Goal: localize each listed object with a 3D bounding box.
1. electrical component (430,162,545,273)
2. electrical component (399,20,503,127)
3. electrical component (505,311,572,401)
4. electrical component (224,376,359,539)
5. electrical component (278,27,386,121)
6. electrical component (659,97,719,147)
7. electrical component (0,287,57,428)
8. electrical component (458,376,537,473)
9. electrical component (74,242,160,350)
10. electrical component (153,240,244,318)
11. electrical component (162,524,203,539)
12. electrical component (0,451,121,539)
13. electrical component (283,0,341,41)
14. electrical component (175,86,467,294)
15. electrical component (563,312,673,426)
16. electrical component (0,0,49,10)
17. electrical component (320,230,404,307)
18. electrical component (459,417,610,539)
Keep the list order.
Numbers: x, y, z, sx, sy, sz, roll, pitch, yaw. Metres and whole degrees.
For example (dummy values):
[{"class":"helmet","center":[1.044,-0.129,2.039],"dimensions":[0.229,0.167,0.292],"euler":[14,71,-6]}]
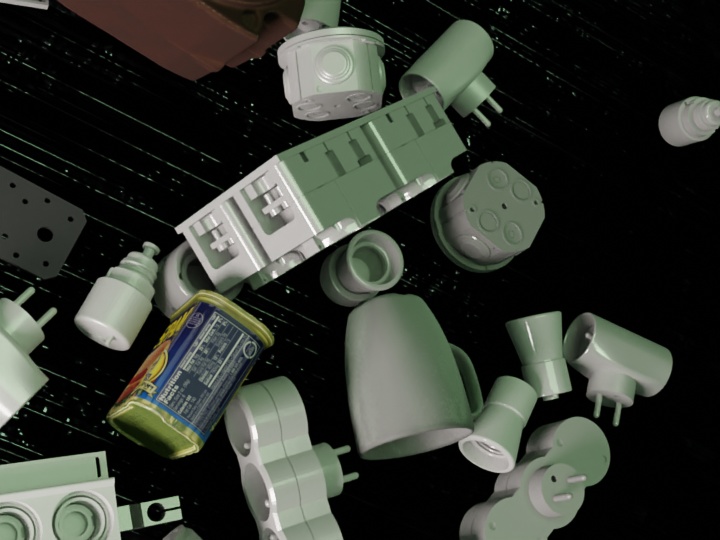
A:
[{"class":"electrical component","center":[0.100,-0.042,0.841],"dimensions":[0.080,0.051,0.080],"euler":[8,71,-24]},{"class":"electrical component","center":[0.083,-0.150,0.872],"dimensions":[0.079,0.043,0.077],"euler":[45,61,-7]},{"class":"electrical component","center":[0.141,0.068,0.833],"dimensions":[0.044,0.044,0.065],"euler":[-8,82,-27]},{"class":"electrical component","center":[-0.036,0.138,0.718],"dimensions":[0.074,0.052,0.138],"euler":[-12,80,-28]},{"class":"electrical component","center":[-0.020,-0.146,0.802],"dimensions":[0.080,0.080,0.051],"euler":[-2,81,-26]},{"class":"electrical component","center":[0.300,-0.134,0.955],"dimensions":[0.040,0.078,0.040],"euler":[1,86,-18]},{"class":"electrical component","center":[-0.223,0.044,0.663],"dimensions":[0.077,0.043,0.079],"euler":[45,61,-7]},{"class":"electrical component","center":[0.106,0.112,0.802],"dimensions":[0.044,0.044,0.065],"euler":[38,57,-10]},{"class":"electrical component","center":[-0.155,0.016,0.707],"dimensions":[0.040,0.040,0.078],"euler":[32,63,-13]},{"class":"electrical component","center":[-0.108,0.006,0.728],"dimensions":[0.055,0.047,0.055],"euler":[8,71,-23]},{"class":"electrical component","center":[-0.106,0.193,0.671],"dimensions":[0.055,0.045,0.045],"euler":[46,61,-6]},{"class":"electrical component","center":[-0.207,0.154,0.624],"dimensions":[0.121,0.063,0.078],"euler":[-4,76,-26]},{"class":"electrical component","center":[-0.035,-0.217,0.837],"dimensions":[0.043,0.043,0.081],"euler":[14,68,-21]},{"class":"electrical component","center":[-0.018,-0.053,0.725],"dimensions":[0.186,0.105,0.060],"euler":[-32,92,-50]},{"class":"electrical component","center":[0.201,0.084,0.853],"dimensions":[0.077,0.044,0.079],"euler":[24,65,-17]},{"class":"electrical component","center":[-0.268,-0.226,0.717],"dimensions":[0.121,0.063,0.078],"euler":[4,72,-25]},{"class":"electrical component","center":[0.000,0.000,0.777],"dimensions":[0.045,0.055,0.045],"euler":[8,71,-23]},{"class":"electrical component","center":[0.138,0.161,0.781],"dimensions":[0.052,0.074,0.138],"euler":[49,60,-4]}]
